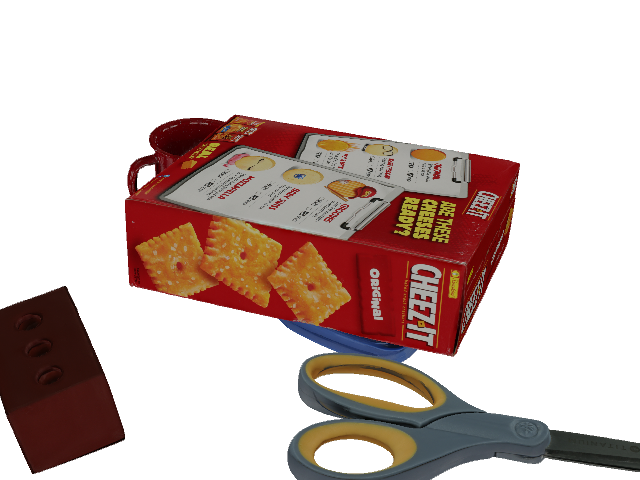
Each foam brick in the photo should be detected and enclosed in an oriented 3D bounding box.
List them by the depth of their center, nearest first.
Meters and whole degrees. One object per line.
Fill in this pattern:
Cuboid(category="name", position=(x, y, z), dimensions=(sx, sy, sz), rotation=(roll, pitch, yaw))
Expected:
Cuboid(category="foam brick", position=(-0.145, 0.074, 0.571), dimensions=(0.053, 0.051, 0.078), rotation=(-21, 43, -16))

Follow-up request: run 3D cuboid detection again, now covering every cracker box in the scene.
Cuboid(category="cracker box", position=(0.006, -0.010, 0.693), dimensions=(0.214, 0.072, 0.164), rotation=(12, 28, 17))

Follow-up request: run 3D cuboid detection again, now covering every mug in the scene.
Cuboid(category="mug", position=(-0.131, -0.062, 1.040), dimensions=(0.117, 0.081, 0.093), rotation=(-13, 35, -26))

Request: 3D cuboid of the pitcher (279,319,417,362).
Cuboid(category="pitcher", position=(0.008, 0.000, 0.939), dimensions=(0.243, 0.145, 0.149), rotation=(17, 21, 16))

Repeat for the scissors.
Cuboid(category="scissors", position=(0.074, 0.094, 0.453), dimensions=(0.202, 0.016, 0.096), rotation=(16, 34, 23))
